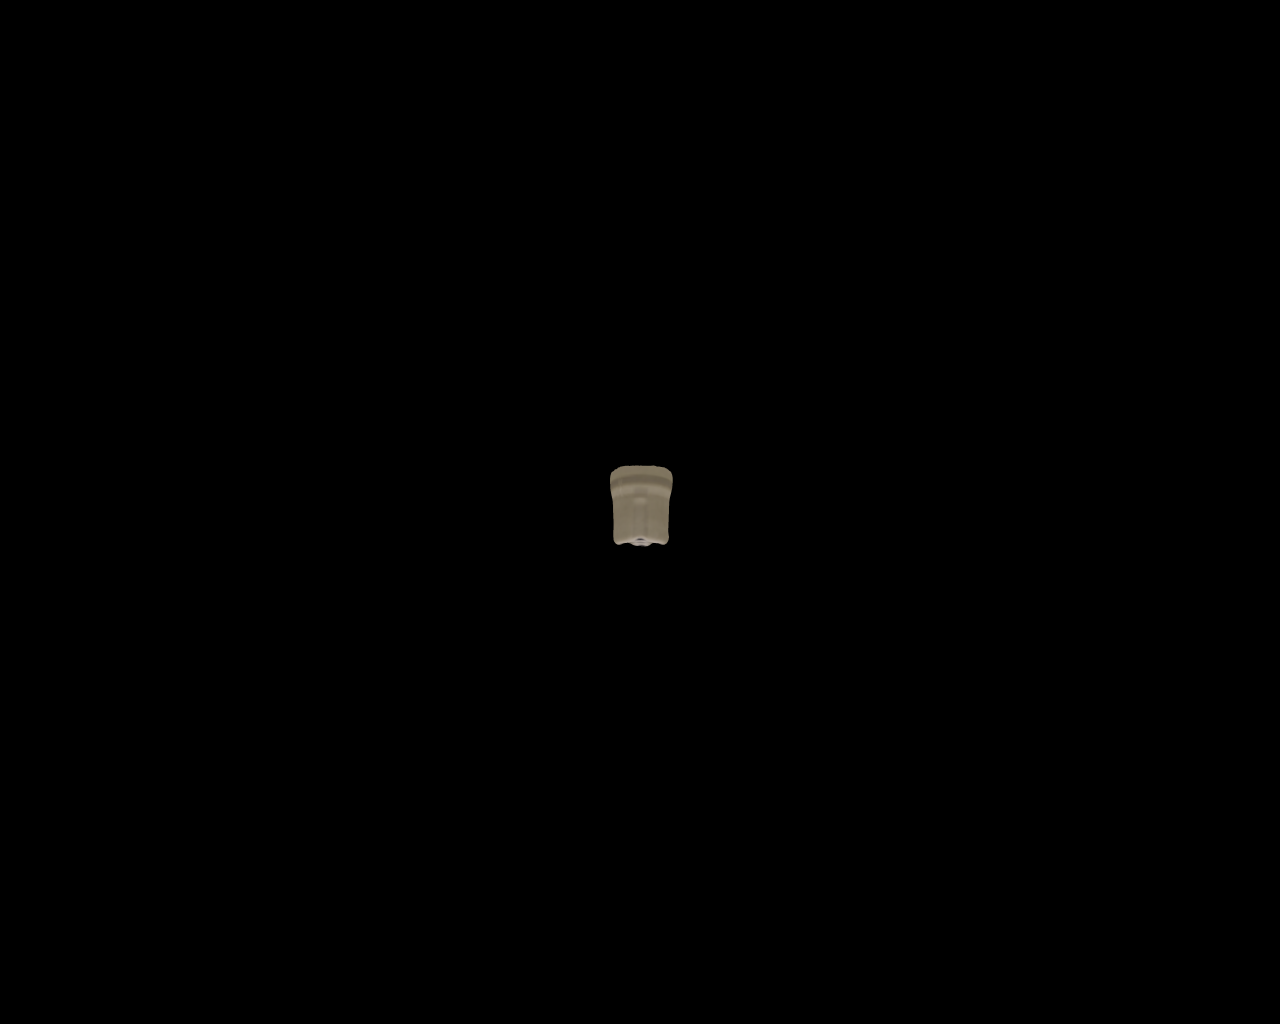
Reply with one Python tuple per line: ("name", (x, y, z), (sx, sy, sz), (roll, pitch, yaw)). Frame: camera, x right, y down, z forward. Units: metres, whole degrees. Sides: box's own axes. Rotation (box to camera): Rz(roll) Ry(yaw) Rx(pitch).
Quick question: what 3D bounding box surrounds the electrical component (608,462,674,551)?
("electrical component", (0.001, -0.003, 0.650), (0.040, 0.046, 0.040), (0, -15, 0))
